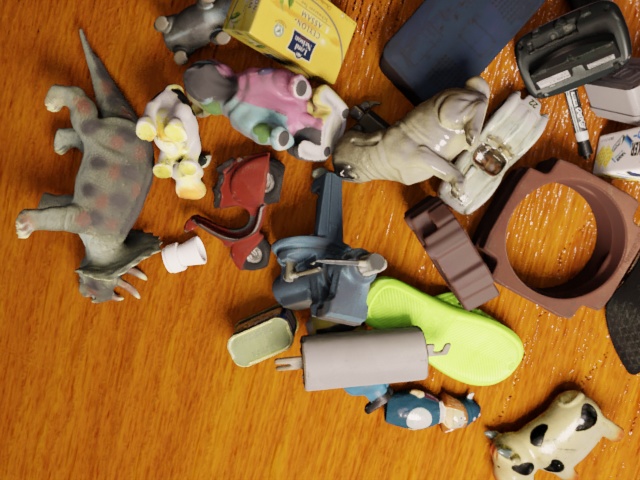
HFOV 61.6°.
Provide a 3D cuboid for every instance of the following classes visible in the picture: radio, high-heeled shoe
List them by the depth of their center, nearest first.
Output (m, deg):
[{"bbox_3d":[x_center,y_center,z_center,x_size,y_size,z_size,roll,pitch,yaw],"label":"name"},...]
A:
[{"bbox_3d":[0.200,-0.300,0.778,0.131,0.073,0.229,41,93,-2],"label":"radio"},{"bbox_3d":[0.522,0.079,0.825,0.145,0.086,0.248,-18,117,-29],"label":"high-heeled shoe"}]

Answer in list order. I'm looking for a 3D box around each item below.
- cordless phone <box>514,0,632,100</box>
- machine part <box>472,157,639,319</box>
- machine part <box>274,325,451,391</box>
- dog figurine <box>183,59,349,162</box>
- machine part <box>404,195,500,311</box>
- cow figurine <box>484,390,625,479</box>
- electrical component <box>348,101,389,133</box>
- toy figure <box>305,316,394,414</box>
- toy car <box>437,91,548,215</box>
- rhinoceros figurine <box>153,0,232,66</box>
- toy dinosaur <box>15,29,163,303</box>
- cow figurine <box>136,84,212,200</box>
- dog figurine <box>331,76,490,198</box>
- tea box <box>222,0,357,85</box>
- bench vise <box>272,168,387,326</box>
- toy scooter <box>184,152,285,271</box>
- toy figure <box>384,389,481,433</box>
[{"bbox_3d":[0.351,-0.312,0.776,0.147,0.088,0.184,-18,68,33],"label":"cordless phone"},{"bbox_3d":[0.347,-0.004,0.796,0.201,0.087,0.201,28,94,-2],"label":"machine part"},{"bbox_3d":[0.059,0.163,0.743,0.243,0.079,0.079,-5,95,-5],"label":"machine part"},{"bbox_3d":[-0.091,-0.197,0.783,0.219,0.191,0.108,25,100,33],"label":"dog figurine"},{"bbox_3d":[0.182,0.018,0.761,0.056,0.179,0.179,-33,94,7],"label":"machine part"},{"bbox_3d":[0.346,0.310,0.826,0.127,0.085,0.195,43,97,-9],"label":"cow figurine"},{"bbox_3d":[0.083,-0.160,0.809,0.102,0.045,0.078,34,123,0],"label":"electrical component"},{"bbox_3d":[0.050,0.170,0.821,0.089,0.082,0.180,-36,89,-7],"label":"toy figure"},{"bbox_3d":[0.256,-0.129,0.800,0.073,0.056,0.201,38,95,-3],"label":"toy car"},{"bbox_3d":[-0.143,-0.319,0.768,0.190,0.112,0.073,-22,111,15],"label":"rhinoceros figurine"},{"bbox_3d":[-0.310,-0.096,0.788,0.192,0.131,0.404,12,91,-13],"label":"toy dinosaur"},{"bbox_3d":[-0.203,-0.137,0.782,0.068,0.167,0.098,0,55,4],"label":"cow figurine"},{"bbox_3d":[0.118,-0.149,0.732,0.191,0.121,0.172,18,89,15],"label":"dog figurine"},{"bbox_3d":[-0.037,-0.292,0.735,0.068,0.169,0.098,25,99,41],"label":"tea box"},{"bbox_3d":[0.008,0.000,0.761,0.129,0.223,0.240,12,69,-22],"label":"bench vise"},{"bbox_3d":[-0.129,-0.048,0.804,0.135,0.075,0.183,11,99,-4],"label":"toy scooter"},{"bbox_3d":[0.178,0.269,0.840,0.155,0.058,0.064,4,134,-1],"label":"toy figure"}]
